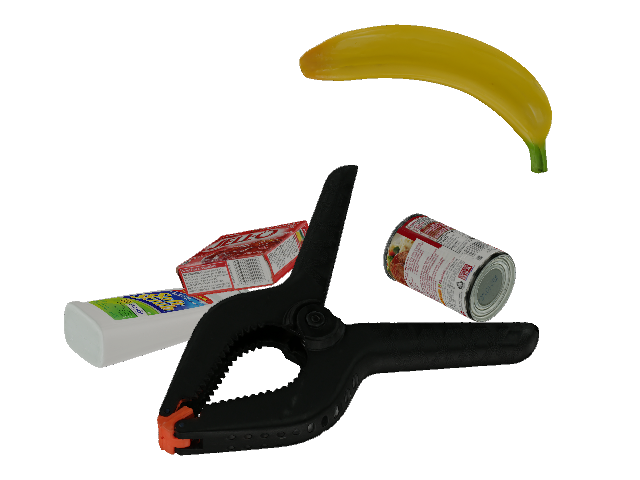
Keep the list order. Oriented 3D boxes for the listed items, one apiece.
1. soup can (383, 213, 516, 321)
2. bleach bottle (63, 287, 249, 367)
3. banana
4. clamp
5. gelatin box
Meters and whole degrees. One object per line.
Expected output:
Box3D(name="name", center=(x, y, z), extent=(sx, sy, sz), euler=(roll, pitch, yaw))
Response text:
Box3D(name="soup can", center=(0.117, 0.024, 0.967), extent=(0.102, 0.068, 0.068), euler=(27, 18, 40))
Box3D(name="bleach bottle", center=(-0.203, 0.099, 1.408), extent=(0.250, 0.068, 0.103), euler=(-13, 28, -39))
Box3D(name="banana", center=(0.086, -0.113, 0.746), extent=(0.197, 0.069, 0.037), euler=(21, -1, -10))
Box3D(name="clamp", center=(-0.006, 0.044, 0.592), extent=(0.209, 0.165, 0.036), euler=(-26, -33, -23))
Box3D(name="gelatin box", center=(-0.060, 0.014, 0.862), extent=(0.089, 0.030, 0.073), euler=(-9, 17, 31))
